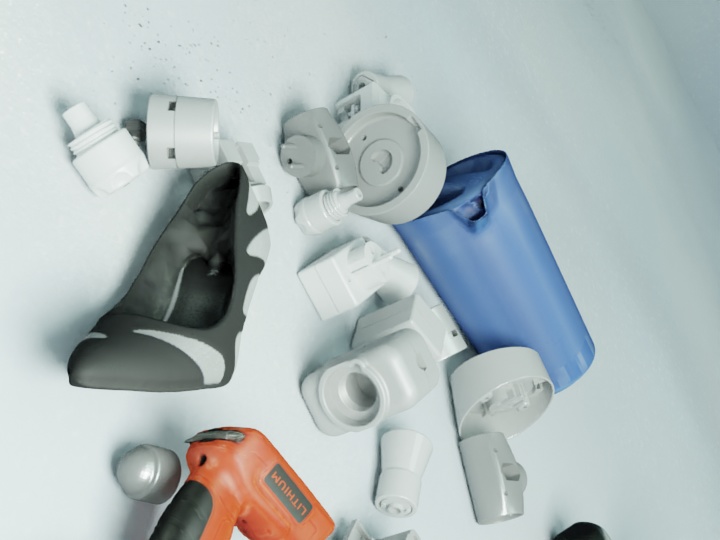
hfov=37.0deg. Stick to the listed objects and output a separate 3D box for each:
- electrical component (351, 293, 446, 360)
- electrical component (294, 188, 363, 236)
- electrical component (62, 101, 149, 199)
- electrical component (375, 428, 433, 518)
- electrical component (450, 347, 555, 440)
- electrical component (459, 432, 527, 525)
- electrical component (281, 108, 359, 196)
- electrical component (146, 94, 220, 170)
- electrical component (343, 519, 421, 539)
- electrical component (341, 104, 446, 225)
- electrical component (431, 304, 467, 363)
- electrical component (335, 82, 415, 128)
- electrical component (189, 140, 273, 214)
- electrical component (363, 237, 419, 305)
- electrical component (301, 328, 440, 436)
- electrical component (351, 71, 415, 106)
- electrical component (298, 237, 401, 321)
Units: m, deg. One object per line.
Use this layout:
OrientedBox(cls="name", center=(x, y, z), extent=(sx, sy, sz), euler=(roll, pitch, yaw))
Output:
OrientedBox(cls="electrical component", center=(0.031, 0.070, 0.921), extent=(0.047, 0.066, 0.076), euler=(50, 32, -25))
OrientedBox(cls="electrical component", center=(-0.025, -0.054, 0.929), extent=(0.035, 0.061, 0.035), euler=(39, 39, -40))
OrientedBox(cls="electrical component", center=(-0.176, -0.083, 0.726), extent=(0.062, 0.043, 0.043), euler=(57, 30, -11))
OrientedBox(cls="electrical component", center=(0.034, 0.168, 0.879), extent=(0.044, 0.044, 0.065), euler=(46, 39, -30))
OrientedBox(cls="electrical component", center=(0.135, 0.118, 1.028), extent=(0.099, 0.099, 0.064), euler=(27, 40, -48))
OrientedBox(cls="electrical component", center=(0.132, 0.197, 1.013), extent=(0.079, 0.043, 0.077), euler=(18, 53, -52))
OrientedBox(cls="electrical component", center=(-0.044, -0.101, 0.953), extent=(0.079, 0.043, 0.077), euler=(-11, 78, -60))
OrientedBox(cls="electrical component", center=(-0.128, -0.101, 0.787), extent=(0.055, 0.047, 0.055), euler=(-179, -90, -88))
OrientedBox(cls="electrical component", center=(0.021, 0.224, 0.792), extent=(0.081, 0.064, 0.042), euler=(56, 29, -15))
OrientedBox(cls="electrical component", center=(0.029, -0.094, 1.008), extent=(0.060, 0.108, 0.108), euler=(26, 47, -57))
OrientedBox(cls="electrical component", center=(0.064, 0.062, 0.995), extent=(0.055, 0.055, 0.047), euler=(-18, 80, -61))
OrientedBox(cls="electrical component", center=(0.024, -0.139, 1.081), extent=(0.089, 0.056, 0.050), euler=(39, 38, -38))
OrientedBox(cls="electrical component", center=(-0.098, -0.067, 0.839), extent=(0.066, 0.048, 0.055), euler=(-4, 64, -59))
OrientedBox(cls="electrical component", center=(0.017, -0.001, 0.981), extent=(0.065, 0.044, 0.044), euler=(35, 40, -34))
OrientedBox(cls="electrical component", center=(0.006, 0.089, 0.836), extent=(0.053, 0.095, 0.059), euler=(64, 29, -1))
OrientedBox(cls="electrical component", center=(0.022, -0.187, 1.131), extent=(0.065, 0.044, 0.044), euler=(2, 67, -53))
OrientedBox(cls="electrical component", center=(0.000, 0.000, 0.914), extent=(0.047, 0.077, 0.066), euler=(62, 29, -5))
